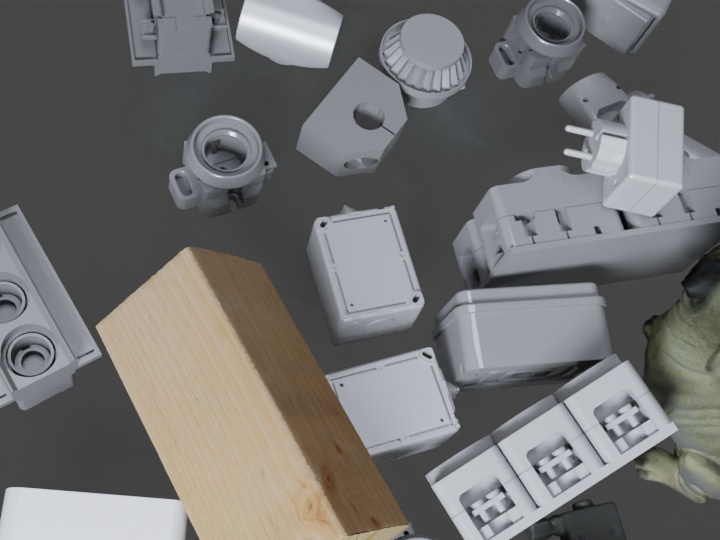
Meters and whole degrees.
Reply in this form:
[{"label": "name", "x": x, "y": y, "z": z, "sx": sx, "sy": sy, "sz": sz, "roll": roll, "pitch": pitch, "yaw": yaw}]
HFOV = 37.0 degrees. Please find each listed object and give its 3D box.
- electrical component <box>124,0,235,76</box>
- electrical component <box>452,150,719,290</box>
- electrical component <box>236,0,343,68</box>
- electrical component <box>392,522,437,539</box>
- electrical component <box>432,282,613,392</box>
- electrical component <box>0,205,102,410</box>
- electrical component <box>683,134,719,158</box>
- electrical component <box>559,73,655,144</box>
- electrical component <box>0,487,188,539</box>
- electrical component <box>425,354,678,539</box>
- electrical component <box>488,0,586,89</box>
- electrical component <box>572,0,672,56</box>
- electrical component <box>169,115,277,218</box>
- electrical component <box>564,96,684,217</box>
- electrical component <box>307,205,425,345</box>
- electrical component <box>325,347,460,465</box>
[{"label": "electrical component", "x": -0.145, "y": -0.221, "z": 0.839, "sx": 0.079, "sy": 0.063, "sz": 0.121, "roll": -6, "pitch": 70, "yaw": -14}, {"label": "electrical component", "x": 0.174, "y": -0.032, "z": 0.805, "sx": 0.186, "sy": 0.105, "sz": 0.060, "roll": -9, "pitch": 70, "yaw": -15}, {"label": "electrical component", "x": -0.052, "y": -0.208, "z": 0.863, "sx": 0.077, "sy": 0.044, "sz": 0.079, "roll": 16, "pitch": 66, "yaw": -5}, {"label": "electrical component", "x": 0.033, "y": 0.205, "z": 0.705, "sx": 0.058, "sy": 0.057, "sz": 0.078, "roll": -6, "pitch": 69, "yaw": -14}, {"label": "electrical component", "x": 0.115, "y": 0.049, "z": 0.775, "sx": 0.113, "sy": 0.078, "sz": 0.057, "roll": -3, "pitch": 72, "yaw": -13}, {"label": "electrical component", "x": -0.236, "y": 0.028, "z": 0.717, "sx": 0.079, "sy": 0.063, "sz": 0.121, "roll": -28, "pitch": 76, "yaw": -20}, {"label": "electrical component", "x": 0.278, "y": -0.079, "z": 0.879, "sx": 0.081, "sy": 0.043, "sz": 0.043, "roll": 29, "pitch": 65, "yaw": 1}, {"label": "electrical component", "x": 0.216, "y": -0.124, "z": 0.885, "sx": 0.079, "sy": 0.043, "sz": 0.077, "roll": -22, "pitch": 74, "yaw": -19}, {"label": "electrical component", "x": -0.165, "y": 0.175, "z": 0.665, "sx": 0.113, "sy": 0.078, "sz": 0.057, "roll": 7, "pitch": 64, "yaw": -9}, {"label": "electrical component", "x": 0.124, "y": 0.123, "z": 0.716, "sx": 0.150, "sy": 0.089, "sz": 0.061, "roll": -33, "pitch": 76, "yaw": -1}, {"label": "electrical component", "x": 0.153, "y": -0.191, "z": 0.892, "sx": 0.078, "sy": 0.057, "sz": 0.058, "roll": -16, "pitch": 72, "yaw": -18}, {"label": "electrical component", "x": 0.213, "y": -0.236, "z": 0.920, "sx": 0.096, "sy": 0.061, "sz": 0.061, "roll": 29, "pitch": 65, "yaw": 1}, {"label": "electrical component", "x": -0.100, "y": -0.078, "z": 0.793, "sx": 0.078, "sy": 0.057, "sz": 0.058, "roll": -20, "pitch": 74, "yaw": -19}, {"label": "electrical component", "x": 0.177, "y": -0.082, "z": 0.740, "sx": 0.077, "sy": 0.047, "sz": 0.065, "roll": 11, "pitch": 66, "yaw": -7}, {"label": "electrical component", "x": 0.000, "y": 0.000, "z": 0.779, "sx": 0.062, "sy": 0.061, "sz": 0.096, "roll": -10, "pitch": 68, "yaw": -15}, {"label": "electrical component", "x": 0.022, "y": 0.097, "z": 0.744, "sx": 0.096, "sy": 0.061, "sz": 0.061, "roll": -14, "pitch": 72, "yaw": -17}]
